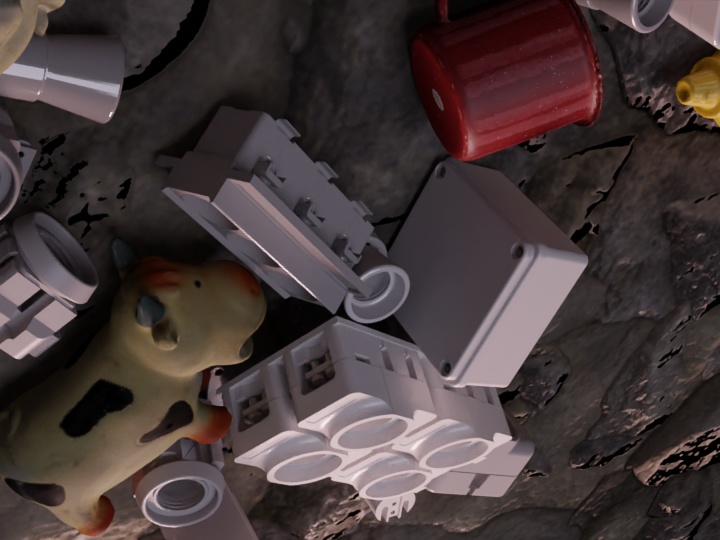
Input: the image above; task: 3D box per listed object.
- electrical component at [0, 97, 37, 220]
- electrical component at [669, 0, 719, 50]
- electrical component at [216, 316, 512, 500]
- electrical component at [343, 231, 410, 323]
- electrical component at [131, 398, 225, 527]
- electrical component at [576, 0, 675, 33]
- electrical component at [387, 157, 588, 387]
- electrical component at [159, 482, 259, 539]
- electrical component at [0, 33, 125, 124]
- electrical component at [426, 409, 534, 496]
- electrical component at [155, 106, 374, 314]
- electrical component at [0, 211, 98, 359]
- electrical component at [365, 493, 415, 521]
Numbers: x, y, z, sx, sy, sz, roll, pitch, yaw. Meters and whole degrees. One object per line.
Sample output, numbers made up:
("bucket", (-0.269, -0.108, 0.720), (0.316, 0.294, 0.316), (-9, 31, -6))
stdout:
("electrical component", (-0.196, -0.054, 0.519), (0.078, 0.057, 0.058), (13, 118, -38))
("electrical component", (0.224, -0.191, 0.654), (0.054, 0.059, 0.095), (-19, 133, -16))
("electrical component", (0.010, 0.102, 0.731), (0.105, 0.060, 0.186), (-32, 147, 27))
("electrical component", (0.000, 0.000, 0.682), (0.045, 0.055, 0.045), (-16, 132, -19))
("electrical component", (-0.121, 0.131, 0.710), (0.058, 0.057, 0.078), (18, 123, -30))
("electrical component", (0.145, -0.167, 0.623), (0.044, 0.065, 0.044), (-26, 130, -35))
("electrical component", (0.073, 0.002, 0.691), (0.056, 0.108, 0.108), (8, 121, -39))
("electrical component", (-0.094, 0.215, 0.768), (0.056, 0.108, 0.108), (-27, 135, -13))
("electrical component", (-0.152, -0.098, 0.522), (0.065, 0.044, 0.044), (7, 122, -29))
("electrical component", (0.088, 0.138, 0.850), (0.095, 0.053, 0.059), (13, 118, -37))
("electrical component", (-0.047, -0.035, 0.615), (0.121, 0.079, 0.063), (45, 68, -45))
("electrical component", (-0.180, 0.005, 0.579), (0.057, 0.058, 0.078), (-37, 136, 5))
("electrical component", (0.018, 0.167, 0.838), (0.040, 0.046, 0.040), (-16, 132, -19))
